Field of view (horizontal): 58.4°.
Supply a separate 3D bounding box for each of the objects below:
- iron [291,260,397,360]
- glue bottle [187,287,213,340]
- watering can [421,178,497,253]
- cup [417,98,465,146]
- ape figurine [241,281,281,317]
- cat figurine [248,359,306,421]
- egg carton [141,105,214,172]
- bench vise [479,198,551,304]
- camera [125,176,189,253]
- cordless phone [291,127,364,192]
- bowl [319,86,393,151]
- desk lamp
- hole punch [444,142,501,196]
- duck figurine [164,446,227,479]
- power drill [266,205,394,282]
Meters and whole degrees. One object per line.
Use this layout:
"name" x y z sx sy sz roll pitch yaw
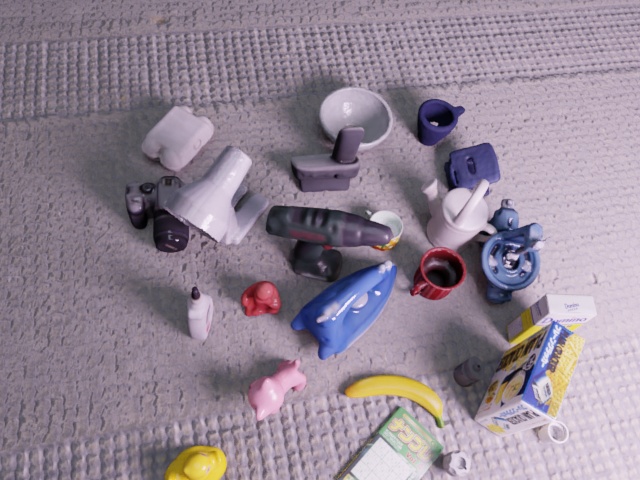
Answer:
"iron" 0.071 0.103 1.091 0.259 0.141 0.118 -39 75 -22
"glue bottle" -0.218 0.121 1.027 0.037 0.173 0.078 6 64 -4
"watering can" 0.284 -0.058 1.167 0.173 0.194 0.101 15 64 0
"cup" 0.271 -0.266 1.319 0.118 0.095 0.091 -20 69 -16
"ape figurine" -0.109 0.107 1.093 0.077 0.092 0.076 29 65 7
"cat figurine" -0.079 0.259 1.010 0.067 0.118 0.128 42 67 13
"egg carton" -0.304 -0.220 1.235 0.107 0.069 0.150 30 65 7
"bench vise" 0.373 0.000 1.136 0.121 0.220 0.207 -8 66 -11
"camera" -0.313 -0.050 1.136 0.143 0.101 0.137 -3 65 -9
"cordless phone" 0.017 -0.183 1.196 0.148 0.185 0.094 -8 66 -11
"bowl" 0.078 -0.263 1.304 0.167 0.075 0.167 3 64 -6
"desk lamp" -0.193 -0.074 1.100 0.118 0.213 0.203 31 65 8
"hole punch" 0.338 -0.154 1.277 0.101 0.091 0.108 -3 65 -9
"duck figurine" -0.208 0.381 0.953 0.105 0.086 0.077 -19 68 -15
"power drill" 0.010 0.004 1.093 0.229 0.208 0.075 13 64 -1
